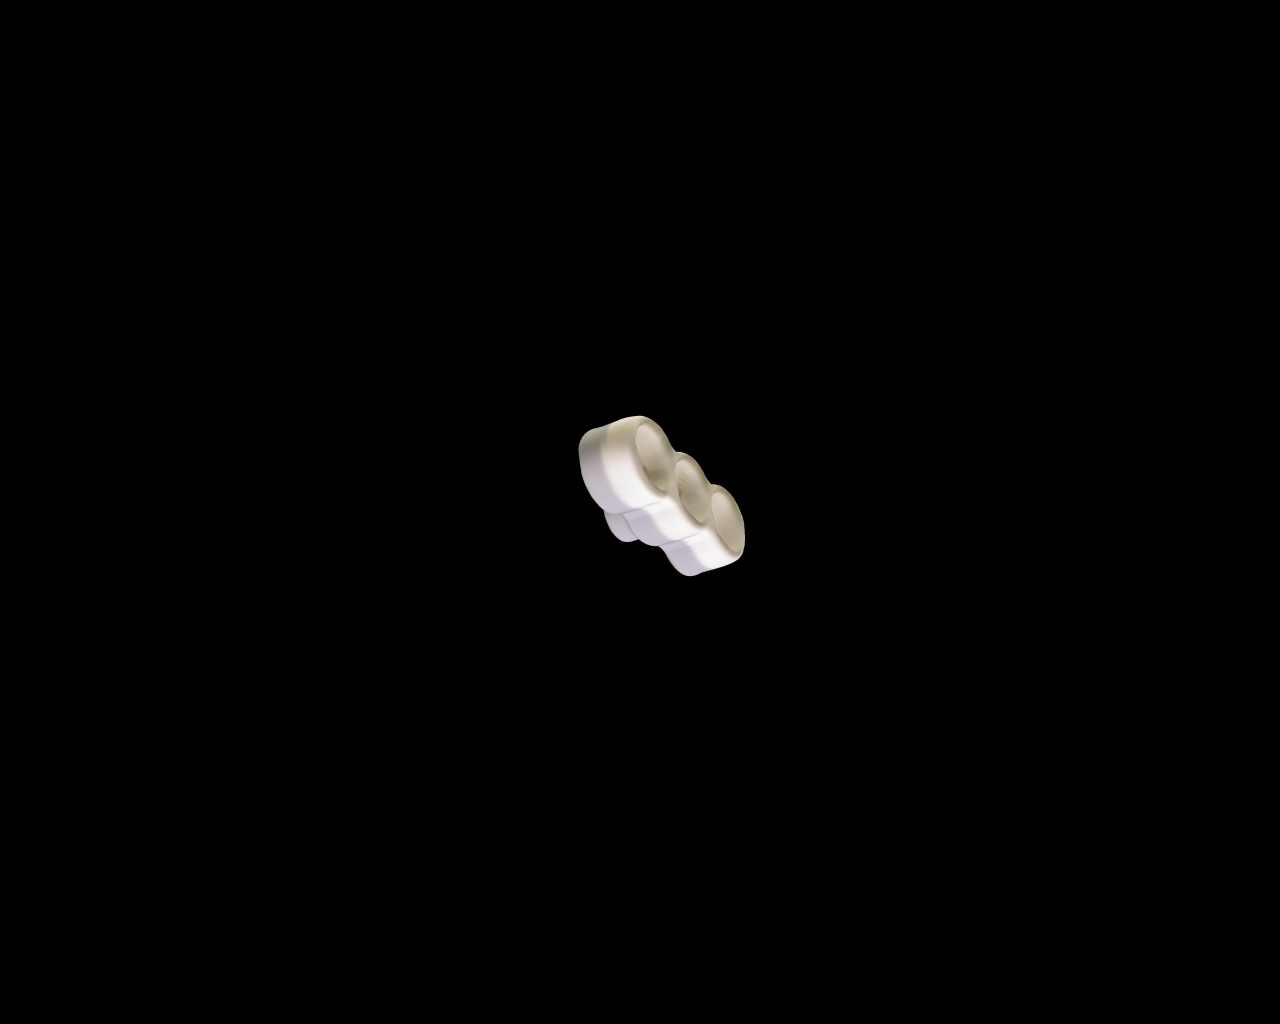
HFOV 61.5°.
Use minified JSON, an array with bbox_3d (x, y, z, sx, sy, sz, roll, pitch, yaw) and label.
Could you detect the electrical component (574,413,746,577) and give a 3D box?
[{"bbox_3d":[0.001,-0.003,0.650,0.073,0.052,0.138,-18,-35,27],"label":"electrical component"}]
